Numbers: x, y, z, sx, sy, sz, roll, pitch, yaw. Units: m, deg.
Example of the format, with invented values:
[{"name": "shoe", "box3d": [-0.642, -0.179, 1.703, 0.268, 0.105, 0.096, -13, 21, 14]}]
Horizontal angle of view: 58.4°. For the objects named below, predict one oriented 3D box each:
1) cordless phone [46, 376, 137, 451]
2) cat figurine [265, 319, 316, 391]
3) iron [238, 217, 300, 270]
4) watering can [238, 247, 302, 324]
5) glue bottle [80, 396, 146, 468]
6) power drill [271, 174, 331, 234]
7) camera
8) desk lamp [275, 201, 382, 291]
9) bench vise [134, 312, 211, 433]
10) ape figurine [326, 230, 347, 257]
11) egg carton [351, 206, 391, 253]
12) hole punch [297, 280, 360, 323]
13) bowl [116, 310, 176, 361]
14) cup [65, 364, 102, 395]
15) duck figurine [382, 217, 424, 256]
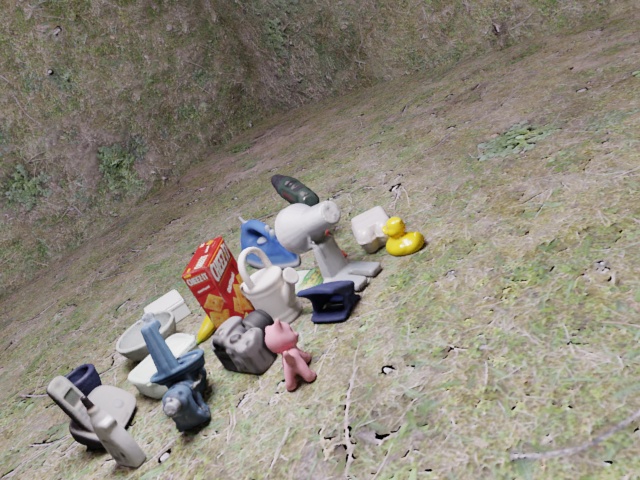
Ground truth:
[{"name": "cordless phone", "box3d": [-0.489, 0.341, 1.221, 0.094, 0.185, 0.147, -21, 23, 15]}, {"name": "cat figurine", "box3d": [-0.067, 0.212, 1.122, 0.067, 0.118, 0.127, -28, 22, -2]}, {"name": "iron", "box3d": [-0.153, 0.000, 1.653, 0.119, 0.142, 0.257, -38, 24, -24]}, {"name": "watering can", "box3d": [-0.120, 0.101, 1.324, 0.172, 0.194, 0.101, -20, 23, 18]}, {"name": "glue bottle", "box3d": [-0.404, 0.363, 1.094, 0.077, 0.173, 0.037, -8, 29, 39]}, {"name": "power drill", "box3d": [-0.053, -0.087, 1.642, 0.076, 0.209, 0.228, -34, 23, -16]}, {"name": "camera", "box3d": [-0.155, 0.209, 1.251, 0.142, 0.101, 0.137, -3, 32, 45]}, {"name": "desk lamp", "box3d": [0.012, 0.005, 1.360, 0.202, 0.214, 0.118, -1, 34, 47]}, {"name": "bench vise", "box3d": [-0.287, 0.253, 1.142, 0.121, 0.220, 0.206, -33, 23, -14]}, {"name": "ape figurine", "box3d": [0.019, 0.012, 1.499, 0.076, 0.092, 0.078, -23, 23, 11]}, {"name": "egg carton", "box3d": [0.140, -0.029, 1.484, 0.107, 0.069, 0.150, -26, 22, 3]}, {"name": "hole punch", "box3d": [0.018, 0.120, 1.265, 0.108, 0.091, 0.101, -10, 28, 36]}, {"name": "bowl", "box3d": [-0.438, 0.261, 1.489, 0.167, 0.075, 0.167, -23, 22, 10]}, {"name": "cup", "box3d": [-0.574, 0.364, 1.389, 0.117, 0.095, 0.092, -11, 27, 34]}, {"name": "duck figurine", "box3d": [0.193, -0.015, 1.371, 0.104, 0.086, 0.078, -3, 32, 45]}]
